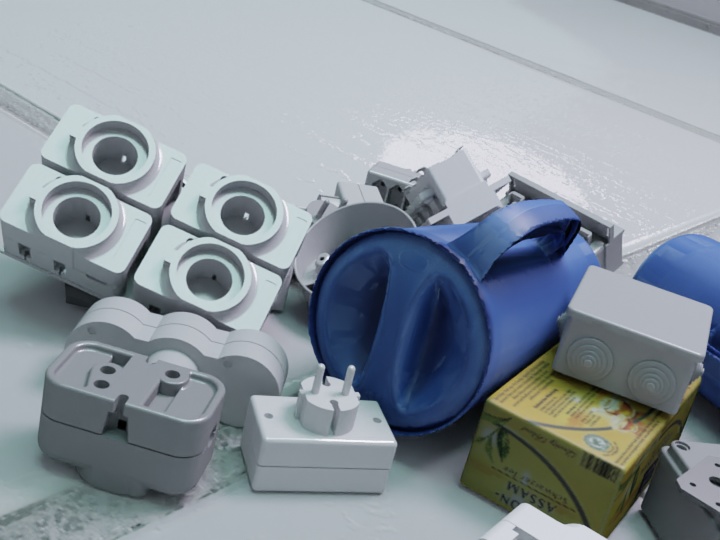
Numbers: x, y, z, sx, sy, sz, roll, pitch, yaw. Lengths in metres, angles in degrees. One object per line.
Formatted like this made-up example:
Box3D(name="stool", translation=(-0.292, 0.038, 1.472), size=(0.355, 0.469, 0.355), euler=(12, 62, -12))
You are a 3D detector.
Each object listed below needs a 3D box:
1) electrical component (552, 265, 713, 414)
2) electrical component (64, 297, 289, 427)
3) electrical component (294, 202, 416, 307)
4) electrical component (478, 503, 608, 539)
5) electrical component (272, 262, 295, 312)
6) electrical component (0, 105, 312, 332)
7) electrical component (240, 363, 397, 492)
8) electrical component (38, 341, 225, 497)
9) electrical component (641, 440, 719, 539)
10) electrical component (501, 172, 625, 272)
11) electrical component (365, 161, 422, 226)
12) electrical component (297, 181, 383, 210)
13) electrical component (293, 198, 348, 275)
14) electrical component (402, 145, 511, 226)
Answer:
Box3D(name="electrical component", translation=(0.180, 0.045, 0.712), size=(0.100, 0.048, 0.100), euler=(20, 25, 14))
Box3D(name="electrical component", translation=(-0.118, 0.065, 0.673), size=(0.138, 0.052, 0.073), euler=(14, 24, 0))
Box3D(name="electrical component", translation=(0.000, 0.000, 0.834), size=(0.099, 0.064, 0.099), euler=(-8, 34, 6))
Box3D(name="electrical component", translation=(0.107, 0.171, 0.569), size=(0.089, 0.050, 0.056), euler=(28, 28, 28))
Box3D(name="electrical component", translation=(-0.097, -0.015, 0.845), size=(0.062, 0.061, 0.096), euler=(0, 28, -28))
Box3D(name="electrical component", translation=(-0.139, -0.027, 0.747), size=(0.186, 0.060, 0.105), euler=(25, 61, -2))
Box3D(name="electrical component", translation=(-0.022, 0.089, 0.644), size=(0.083, 0.075, 0.047), euler=(5, 26, -19))
Box3D(name="electrical component", translation=(-0.130, 0.087, 0.611), size=(0.095, 0.059, 0.053), euler=(16, 25, 4))
Box3D(name="electrical component", translation=(0.246, 0.160, 0.658), size=(0.109, 0.056, 0.108), euler=(7, 25, -14))
Box3D(name="electrical component", translation=(0.181, -0.031, 1.016), size=(0.063, 0.078, 0.121), euler=(-37, 49, -24))
Box3D(name="electrical component", translation=(0.044, -0.078, 1.070), size=(0.066, 0.047, 0.076), euler=(19, 25, 11))
Box3D(name="electrical component", translation=(-0.021, -0.047, 0.971), size=(0.077, 0.047, 0.065), euler=(7, 25, -13))
Box3D(name="electrical component", translation=(-0.035, -0.031, 0.892), size=(0.077, 0.079, 0.043), euler=(-7, 54, -39))
Box3D(name="electrical component", translation=(0.079, -0.062, 0.956), size=(0.079, 0.063, 0.121), euler=(-29, -3, -9))
